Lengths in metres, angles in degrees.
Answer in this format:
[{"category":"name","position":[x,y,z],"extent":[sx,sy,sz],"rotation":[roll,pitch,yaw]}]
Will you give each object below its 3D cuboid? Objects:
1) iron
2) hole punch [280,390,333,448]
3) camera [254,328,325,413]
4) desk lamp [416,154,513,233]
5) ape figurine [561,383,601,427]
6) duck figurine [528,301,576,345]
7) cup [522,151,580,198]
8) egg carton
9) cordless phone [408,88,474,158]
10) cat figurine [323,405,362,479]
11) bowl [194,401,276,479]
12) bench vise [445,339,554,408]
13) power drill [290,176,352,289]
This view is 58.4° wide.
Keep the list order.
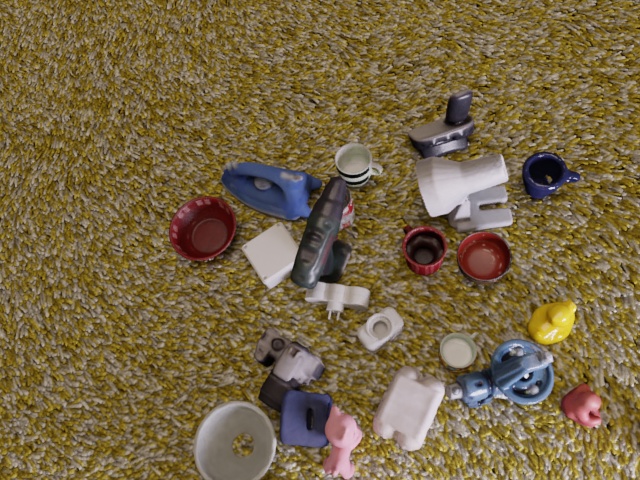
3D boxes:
[{"category":"iron","position":[-0.134,-0.138,1.318],"extent":[0.257,0.141,0.119],"rotation":[14,72,14]},{"category":"hole punch","position":[-0.025,0.353,1.136],"extent":[0.101,0.091,0.108],"rotation":[0,69,10]},{"category":"camera","position":[-0.082,0.270,1.172],"extent":[0.143,0.101,0.137],"rotation":[28,76,18]},{"category":"desk lamp","position":[0.303,-0.104,1.194],"extent":[0.203,0.214,0.118],"rotation":[-9,68,6]},{"category":"ape figurine","position":[0.495,0.306,1.068],"extent":[0.076,0.092,0.078],"rotation":[6,70,12]},{"category":"duck figurine","position":[0.463,0.158,1.134],"extent":[0.104,0.086,0.077],"rotation":[-37,67,-6]},{"category":"cup","position":[0.491,-0.129,1.237],"extent":[0.117,0.095,0.092],"rotation":[9,71,13]},{"category":"egg carton","position":[0.173,0.328,1.125],"extent":[0.107,0.069,0.150],"rotation":[23,74,17]},{"category":"cordless phone","position":[0.272,-0.270,1.279],"extent":[0.147,0.185,0.094],"rotation":[-22,67,1]},{"category":"cat figurine","position":[0.039,0.388,1.097],"extent":[0.067,0.118,0.128],"rotation":[8,70,13]},{"category":"bowl","position":[-0.161,0.410,1.145],"extent":[0.167,0.075,0.167],"rotation":[-3,68,8]},{"category":"bench vise","position":[0.342,0.258,1.043],"extent":[0.207,0.220,0.121],"rotation":[-34,67,-4]},{"category":"power drill","position":[0.011,0.004,1.202],"extent":[0.075,0.209,0.230],"rotation":[17,73,16]}]
